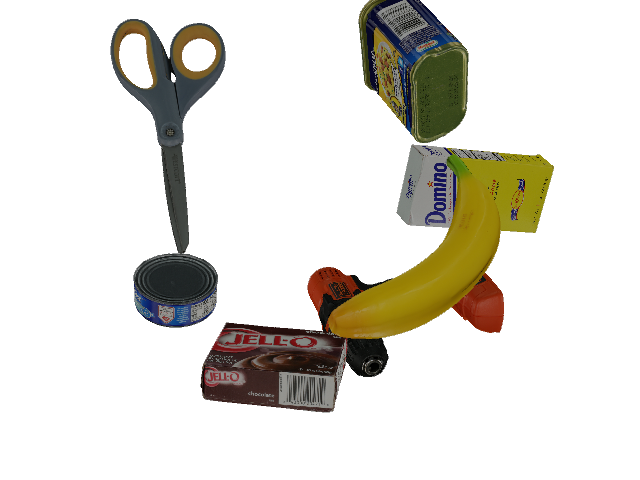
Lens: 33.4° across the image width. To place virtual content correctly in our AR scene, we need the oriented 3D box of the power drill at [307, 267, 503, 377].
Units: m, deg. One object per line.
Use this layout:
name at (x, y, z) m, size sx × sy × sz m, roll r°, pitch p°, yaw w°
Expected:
power drill at (0.092, 0.074, 1.119) m, size 0.187 × 0.057 × 0.184 m, roll -7°, pitch 29°, yaw -14°

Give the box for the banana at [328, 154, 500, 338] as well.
banana at (0.080, 0.015, 0.751) m, size 0.070 × 0.037 × 0.197 m, roll 24°, pitch 48°, yaw 17°

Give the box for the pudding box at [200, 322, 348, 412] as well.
pudding box at (-0.037, 0.106, 0.910) m, size 0.113 × 0.039 × 0.090 m, roll 6°, pitch 20°, yaw 6°

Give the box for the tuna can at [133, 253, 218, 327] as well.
tuna can at (-0.149, 0.051, 1.096) m, size 0.086 × 0.034 × 0.086 m, roll 4°, pitch 34°, yaw -3°

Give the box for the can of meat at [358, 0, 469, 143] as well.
can of meat at (0.078, -0.143, 0.879) m, size 0.057 × 0.084 × 0.102 m, roll -25°, pitch -37°, yaw -12°

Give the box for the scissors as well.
scissors at (-0.096, -0.090, 0.797) m, size 0.096 × 0.202 × 0.016 m, roll -20°, pitch -23°, yaw -14°

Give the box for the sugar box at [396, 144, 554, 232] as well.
sugar box at (0.188, -0.061, 1.297) m, size 0.176 × 0.093 × 0.048 m, roll 1°, pitch 24°, yaw -20°
